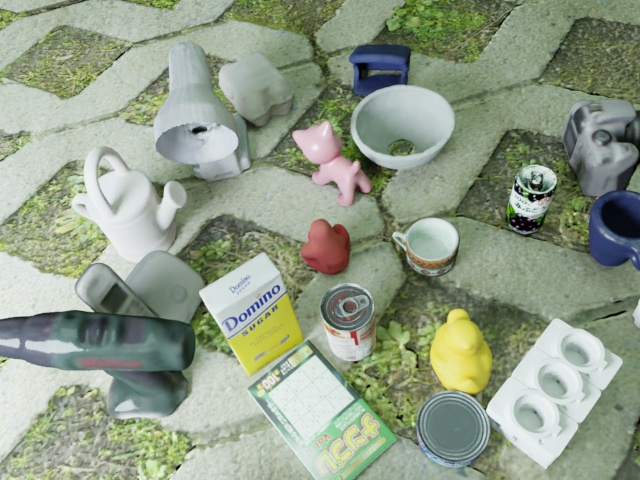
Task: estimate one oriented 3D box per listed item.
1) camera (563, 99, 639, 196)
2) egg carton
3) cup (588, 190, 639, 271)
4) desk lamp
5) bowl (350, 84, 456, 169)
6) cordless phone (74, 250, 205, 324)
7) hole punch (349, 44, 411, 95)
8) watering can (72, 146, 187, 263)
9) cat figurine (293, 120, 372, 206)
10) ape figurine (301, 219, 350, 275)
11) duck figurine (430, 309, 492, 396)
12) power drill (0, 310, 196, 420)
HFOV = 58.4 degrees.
[{"bbox_3d":[0.455,-0.154,0.865,0.136,0.101,0.143,-4,56,5],"label":"camera"},{"bbox_3d":[-0.118,-0.278,1.045,0.107,0.069,0.150,-31,58,-13],"label":"egg carton"},{"bbox_3d":[0.406,0.005,0.769,0.091,0.095,0.117,-8,56,3],"label":"cup"},{"bbox_3d":[-0.185,-0.187,0.906,0.118,0.214,0.203,-11,56,1],"label":"desk lamp"},{"bbox_3d":[0.135,-0.172,0.937,0.167,0.075,0.167,-4,56,6],"label":"bowl"},{"bbox_3d":[-0.239,0.065,0.763,0.094,0.185,0.148,15,60,18],"label":"cordless phone"},{"bbox_3d":[0.107,-0.322,1.031,0.108,0.091,0.101,5,57,11],"label":"hole punch"},{"bbox_3d":[-0.284,-0.060,0.847,0.173,0.194,0.100,-18,56,-4],"label":"watering can"},{"bbox_3d":[0.019,-0.132,0.900,0.067,0.118,0.127,-41,60,-18],"label":"cat figurine"},{"bbox_3d":[0.008,0.003,0.827,0.078,0.092,0.076,-18,56,-4],"label":"ape figurine"},{"bbox_3d":[0.179,0.137,0.717,0.077,0.086,0.104,-6,56,4],"label":"duck figurine"},{"bbox_3d":[-0.253,0.150,0.694,0.229,0.209,0.075,-5,56,5],"label":"power drill"}]
